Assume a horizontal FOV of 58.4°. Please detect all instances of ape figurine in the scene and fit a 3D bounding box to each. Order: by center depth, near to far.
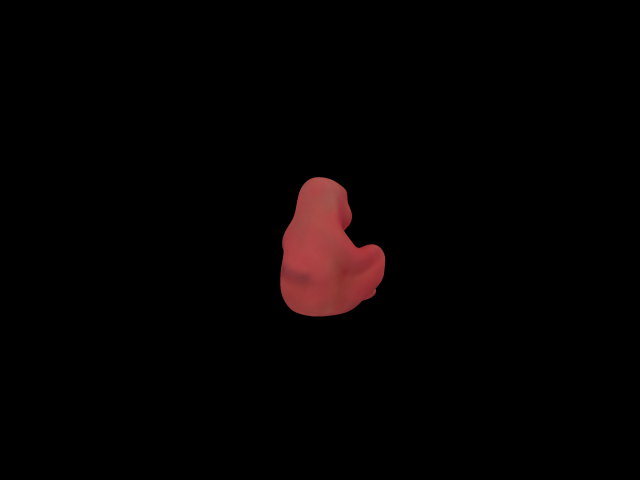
[{"bbox_3d":[0.004,0.001,0.400,0.077,0.092,0.076,18,26,41],"label":"ape figurine"}]
